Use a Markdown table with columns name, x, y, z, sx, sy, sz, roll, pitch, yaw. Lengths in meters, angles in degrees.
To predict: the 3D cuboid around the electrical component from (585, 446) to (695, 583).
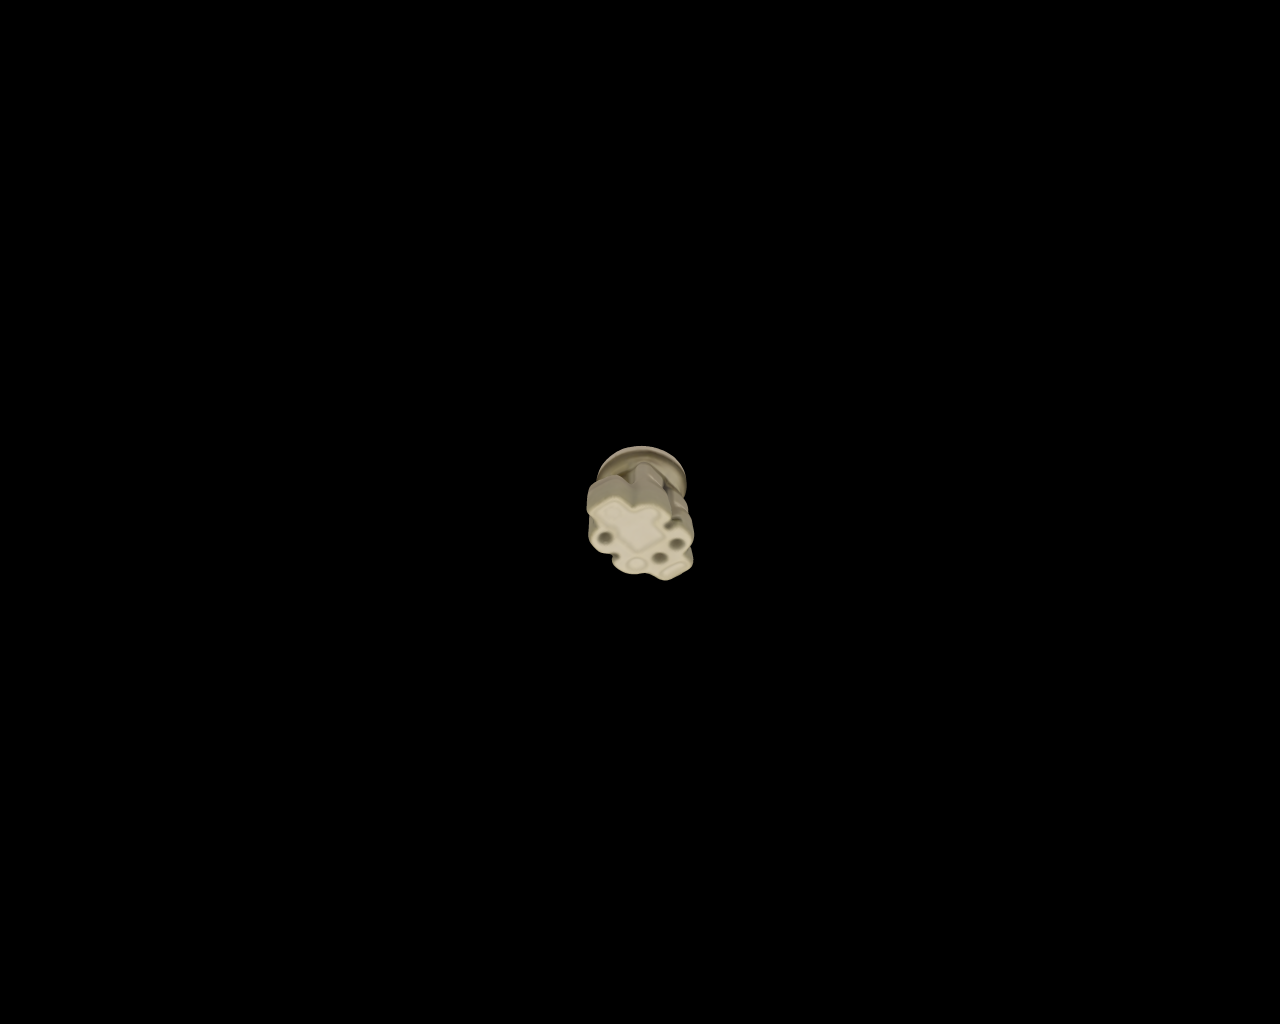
| name | x | y | z | sx | sy | sz | roll | pitch | yaw |
| --- | --- | --- | --- | --- | --- | --- | --- | --- | --- |
| electrical component | 0.001 | -0.003 | 0.650 | 0.058 | 0.057 | 0.078 | -30 | -54 | 24 |
